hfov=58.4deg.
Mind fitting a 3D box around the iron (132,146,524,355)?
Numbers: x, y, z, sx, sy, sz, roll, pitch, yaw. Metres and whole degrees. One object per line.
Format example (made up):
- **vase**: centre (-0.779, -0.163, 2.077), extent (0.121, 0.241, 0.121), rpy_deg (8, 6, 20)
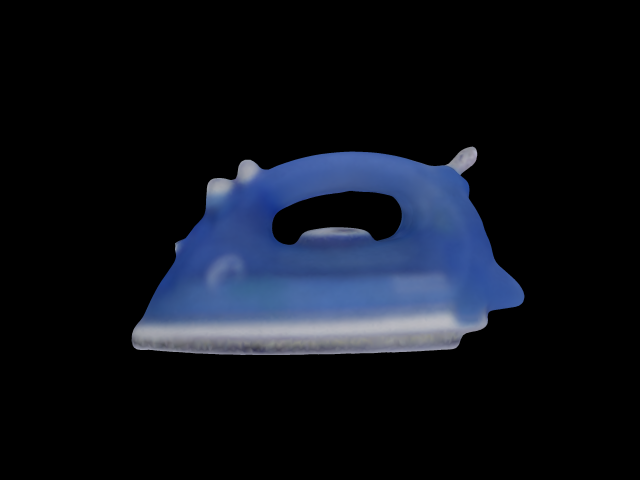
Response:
- **iron**: centre (0.004, 0.001, 0.400), extent (0.258, 0.141, 0.118), rpy_deg (0, 0, -13)
